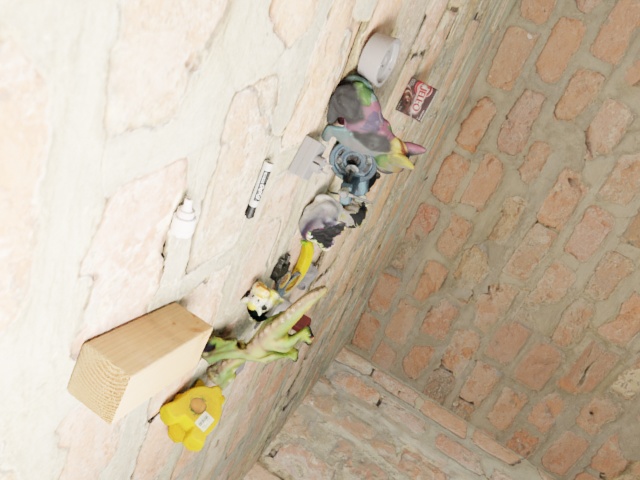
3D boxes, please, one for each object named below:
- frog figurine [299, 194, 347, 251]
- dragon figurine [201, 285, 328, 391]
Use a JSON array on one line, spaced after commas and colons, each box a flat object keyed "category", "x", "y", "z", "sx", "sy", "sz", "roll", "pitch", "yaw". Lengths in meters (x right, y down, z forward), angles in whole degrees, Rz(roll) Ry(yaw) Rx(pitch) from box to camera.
[{"category": "frog figurine", "x": 0.004, "y": -0.067, "z": 1.333, "sx": 0.123, "sy": 0.134, "sz": 0.163, "roll": 0, "pitch": 45, "yaw": -7}, {"category": "dragon figurine", "x": -0.154, "y": 0.232, "z": 1.179, "sx": 0.244, "sy": 0.124, "sz": 0.401, "roll": -10, "pitch": -34, "yaw": -36}]
